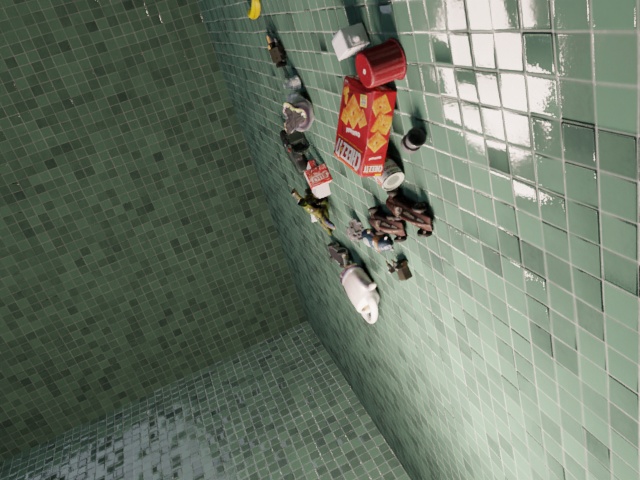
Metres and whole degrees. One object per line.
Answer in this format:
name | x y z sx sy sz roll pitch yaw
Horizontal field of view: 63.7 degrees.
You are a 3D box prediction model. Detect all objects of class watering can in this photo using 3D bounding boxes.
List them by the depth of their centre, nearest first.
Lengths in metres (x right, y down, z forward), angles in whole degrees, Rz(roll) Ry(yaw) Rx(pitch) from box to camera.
watering can | 0.161 0.180 1.947 0.339 0.104 0.229 85 159 -55

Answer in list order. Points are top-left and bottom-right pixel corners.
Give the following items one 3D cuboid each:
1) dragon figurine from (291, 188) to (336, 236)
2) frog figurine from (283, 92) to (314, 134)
dragon figurine | 0.007 -0.111 2.198 0.238 0.122 0.419 54 -177 -48
frog figurine | -0.072 -0.473 1.869 0.135 0.122 0.163 64 -154 -28
